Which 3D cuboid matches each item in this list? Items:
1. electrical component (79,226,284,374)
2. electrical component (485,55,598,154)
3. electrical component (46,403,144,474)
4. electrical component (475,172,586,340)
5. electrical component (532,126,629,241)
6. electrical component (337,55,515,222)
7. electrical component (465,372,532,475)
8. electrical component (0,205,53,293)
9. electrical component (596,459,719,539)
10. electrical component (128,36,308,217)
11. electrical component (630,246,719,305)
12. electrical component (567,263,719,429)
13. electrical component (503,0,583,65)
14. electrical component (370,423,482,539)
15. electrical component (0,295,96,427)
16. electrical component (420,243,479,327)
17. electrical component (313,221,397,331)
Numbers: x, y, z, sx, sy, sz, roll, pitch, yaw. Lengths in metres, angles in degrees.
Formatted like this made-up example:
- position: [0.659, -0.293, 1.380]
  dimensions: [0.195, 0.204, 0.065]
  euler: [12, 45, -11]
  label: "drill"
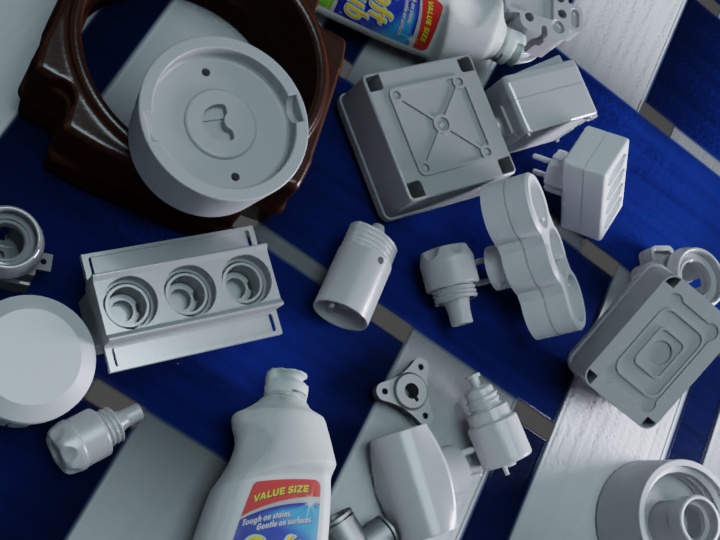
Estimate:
- position: [-0.123, 0.021, 0.728]
  dimensions: [0.121, 0.063, 0.078]
  euler: [-12, 80, -28]
  label: "electrical component"
- position: [0.138, -0.137, 0.906]
  dimensions: [0.096, 0.062, 0.061]
  euler: [-18, 83, -29]
  label: "electrical component"
- position: [-0.169, 0.105, 0.696]
  dimensions: [0.061, 0.035, 0.035]
  euler: [-26, 87, -32]
  label: "electrical component"
- position: [0.122, -0.005, 0.854]
  dimensions: [0.138, 0.074, 0.052]
  euler: [65, 26, -21]
  label: "electrical component"
- position: [0.180, -0.078, 0.907]
  dimensions: [0.076, 0.083, 0.047]
  euler: [23, 58, 24]
  label: "electrical component"
- position: [0.052, -0.106, 0.857]
  dimensions: [0.109, 0.056, 0.108]
  euler: [-17, 82, -29]
  label: "electrical component"
- position: [0.101, 0.116, 0.821]
  dimensions: [0.040, 0.040, 0.078]
  euler: [-19, 83, -29]
  label: "electrical component"
- position: [-0.230, -0.013, 0.691]
  dimensions: [0.066, 0.055, 0.048]
  euler: [12, 69, -22]
  label: "electrical component"
- position: [0.250, 0.202, 0.855]
  dimensions: [0.108, 0.060, 0.108]
  euler: [8, 71, -24]
  label: "electrical component"
- position: [-0.094, -0.085, 0.680]
  dimensions: [0.108, 0.060, 0.108]
  euler: [7, 72, -24]
  label: "electrical component"
- position: [0.276, 0.013, 0.929]
  dimensions: [0.058, 0.057, 0.078]
  euler: [0, 74, -26]
  label: "electrical component"
- position: [0.232, 0.059, 0.865]
  dimensions: [0.078, 0.057, 0.113]
  euler: [39, 95, -10]
  label: "electrical component"
- position: [0.145, -0.214, 0.936]
  dimensions: [0.078, 0.057, 0.058]
  euler: [12, 70, -22]
  label: "electrical component"
- position: [0.054, 0.150, 0.785]
  dimensions: [0.079, 0.044, 0.077]
  euler: [-12, 80, -29]
  label: "electrical component"
- position: [-0.212, 0.060, 0.680]
  dimensions: [0.080, 0.051, 0.080]
  euler: [8, 71, -24]
  label: "electrical component"
- position: [0.072, 0.013, 0.838]
  dimensions: [0.043, 0.043, 0.062]
  euler: [-8, 79, -28]
  label: "electrical component"
- position: [0.000, 0.000, 0.806]
  dimensions: [0.043, 0.043, 0.081]
  euler: [31, 63, -15]
  label: "electrical component"
